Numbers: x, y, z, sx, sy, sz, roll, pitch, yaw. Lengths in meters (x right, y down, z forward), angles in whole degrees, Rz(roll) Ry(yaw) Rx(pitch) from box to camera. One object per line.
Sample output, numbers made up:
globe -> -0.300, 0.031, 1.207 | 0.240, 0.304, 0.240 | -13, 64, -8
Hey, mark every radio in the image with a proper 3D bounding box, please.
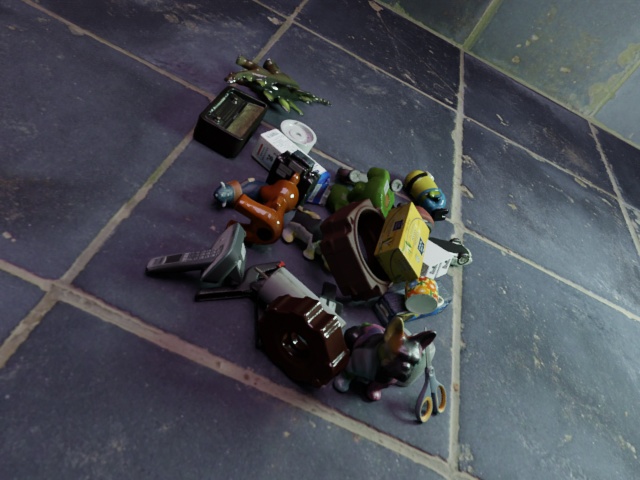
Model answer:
radio -> -0.238, -0.322, 1.444 | 0.131, 0.073, 0.230 | 28, 37, -5

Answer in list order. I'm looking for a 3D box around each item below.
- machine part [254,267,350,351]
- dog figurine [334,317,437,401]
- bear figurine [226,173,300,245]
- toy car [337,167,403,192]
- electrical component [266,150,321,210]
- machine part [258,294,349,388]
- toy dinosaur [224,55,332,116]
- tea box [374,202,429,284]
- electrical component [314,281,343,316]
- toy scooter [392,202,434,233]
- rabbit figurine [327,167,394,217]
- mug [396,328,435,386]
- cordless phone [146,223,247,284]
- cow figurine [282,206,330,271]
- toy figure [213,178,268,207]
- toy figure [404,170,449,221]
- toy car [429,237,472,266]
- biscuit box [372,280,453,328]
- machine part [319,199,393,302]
machine part -> -0.035, 0.133, 1.038 | 0.243, 0.079, 0.079 | 40, 40, 10
dog figurine -> 0.124, 0.201, 1.019 | 0.108, 0.219, 0.192 | 25, 40, -13
bear figurine -> -0.121, -0.082, 1.228 | 0.132, 0.120, 0.196 | 22, 43, -9
toy car -> 0.141, -0.166, 1.527 | 0.202, 0.053, 0.089 | 10, 4, -26
electrical component -> -0.066, -0.154, 1.333 | 0.115, 0.134, 0.058 | 38, 40, 4
machine part -> -0.033, 0.182, 0.972 | 0.179, 0.179, 0.056 | 42, 45, 12
toy dinosaur -> -0.119, -0.453, 1.616 | 0.199, 0.105, 0.471 | 39, 27, 18
tea box -> 0.188, 0.005, 1.218 | 0.098, 0.068, 0.170 | 52, 37, -26
electrical component -> 0.006, 0.146, 1.132 | 0.075, 0.047, 0.119 | 21, 40, -13
toy scooter -> 0.225, -0.078, 1.489 | 0.184, 0.075, 0.135 | 11, 42, -16
rabbit figurine -> 0.093, -0.095, 1.395 | 0.170, 0.121, 0.159 | 3, 56, 25
mug -> 0.186, 0.230, 1.114 | 0.081, 0.107, 0.110 | 8, 47, -28
cordless phone -> -0.243, 0.031, 1.075 | 0.184, 0.088, 0.147 | -5, 26, 0
cow figurine -> -0.001, -0.004, 1.246 | 0.167, 0.098, 0.068 | 38, 33, 8
toy figure -> -0.188, -0.109, 1.265 | 0.154, 0.058, 0.064 | -8, 75, -42
toy figure -> 0.318, -0.136, 1.603 | 0.089, 0.082, 0.180 | 7, 48, -31
toy car -> 0.326, 0.026, 1.459 | 0.201, 0.056, 0.074 | 11, 37, -25
biscuit box -> 0.220, 0.148, 1.258 | 0.202, 0.059, 0.063 | -7, 52, -37
machine part -> 0.098, 0.021, 1.218 | 0.201, 0.087, 0.200 | -39, 107, -54
